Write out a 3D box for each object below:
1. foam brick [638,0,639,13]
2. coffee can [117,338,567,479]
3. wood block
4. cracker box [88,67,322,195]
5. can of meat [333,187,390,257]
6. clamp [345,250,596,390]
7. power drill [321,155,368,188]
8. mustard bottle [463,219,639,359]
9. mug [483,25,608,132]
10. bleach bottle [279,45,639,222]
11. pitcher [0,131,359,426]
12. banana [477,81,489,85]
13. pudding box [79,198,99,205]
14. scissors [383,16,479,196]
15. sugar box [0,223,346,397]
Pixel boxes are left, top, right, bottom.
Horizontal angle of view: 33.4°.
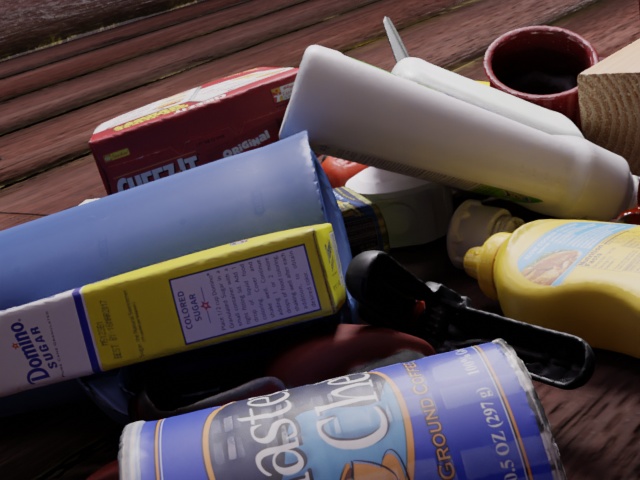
[{"bbox_3d":[0.289,-0.177,0.820,0.053,0.051,0.078,-15,19,-14],"label":"foam brick"},{"bbox_3d":[0.009,0.100,0.381,0.140,0.103,0.103,-13,18,-3],"label":"coffee can"},{"bbox_3d":[0.299,-0.120,0.873,0.091,0.090,0.205,3,23,39],"label":"wood block"},{"bbox_3d":[-0.095,-0.081,0.856,0.164,0.072,0.214,-20,13,-7],"label":"cracker box"},{"bbox_3d":[-0.005,0.001,0.762,0.083,0.057,0.102,-15,19,-13],"label":"can of meat"},{"bbox_3d":[0.053,0.038,0.545,0.039,0.120,0.172,-61,11,-10],"label":"clamp"},{"bbox_3d":[0.049,-0.109,0.988,0.184,0.057,0.188,-23,35,-21],"label":"power drill"},{"bbox_3d":[0.156,0.024,0.585,0.096,0.058,0.192,-32,26,-34],"label":"mustard bottle"},{"bbox_3d":[0.196,-0.122,0.898,0.117,0.081,0.093,-14,48,-4],"label":"mug"},{"bbox_3d":[0.101,-0.060,0.712,0.250,0.068,0.102,17,2,-4],"label":"bleach bottle"},{"bbox_3d":[-0.099,0.036,0.633,0.243,0.145,0.149,-15,6,3],"label":"pitcher"},{"bbox_3d":[0.177,-0.120,1.019,0.069,0.037,0.198,-22,30,-27],"label":"banana"},{"bbox_3d":[-0.174,-0.011,0.938,0.114,0.039,0.090,-4,18,16],"label":"pudding box"},{"bbox_3d":[0.070,-0.111,0.910,0.096,0.016,0.202,-22,62,-21],"label":"scissors"},{"bbox_3d":[-0.077,0.033,0.524,0.176,0.048,0.093,-13,0,6],"label":"sugar box"}]
